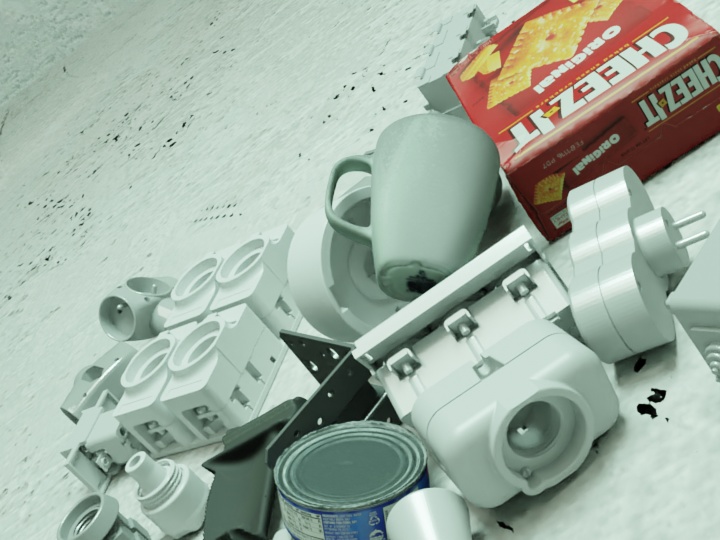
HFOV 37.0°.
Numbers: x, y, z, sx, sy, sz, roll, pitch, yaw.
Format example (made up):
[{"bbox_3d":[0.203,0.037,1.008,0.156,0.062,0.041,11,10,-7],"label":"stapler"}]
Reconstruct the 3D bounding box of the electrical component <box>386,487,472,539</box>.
[{"bbox_3d":[0.041,0.146,0.533,0.044,0.044,0.065,-35,31,10],"label":"electrical component"}]

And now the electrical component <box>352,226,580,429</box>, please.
[{"bbox_3d":[0.067,0.039,0.633,0.121,0.079,0.063,-35,55,9],"label":"electrical component"}]

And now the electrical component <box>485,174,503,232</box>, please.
[{"bbox_3d":[0.075,-0.049,0.775,0.043,0.077,0.079,3,84,16],"label":"electrical component"}]

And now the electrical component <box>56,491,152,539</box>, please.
[{"bbox_3d":[-0.172,0.184,0.733,0.048,0.055,0.066,-43,26,-7],"label":"electrical component"}]

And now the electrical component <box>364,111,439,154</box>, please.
[{"bbox_3d":[0.049,-0.099,0.912,0.081,0.042,0.063,-9,37,45],"label":"electrical component"}]

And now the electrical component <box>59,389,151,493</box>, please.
[{"bbox_3d":[-0.197,0.135,0.862,0.064,0.042,0.081,-22,31,30],"label":"electrical component"}]

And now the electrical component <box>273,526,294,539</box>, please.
[{"bbox_3d":[-0.036,0.164,0.604,0.040,0.040,0.078,-21,31,33],"label":"electrical component"}]

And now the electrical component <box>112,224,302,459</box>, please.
[{"bbox_3d":[-0.112,0.051,0.863,0.105,0.060,0.186,-20,32,35],"label":"electrical component"}]

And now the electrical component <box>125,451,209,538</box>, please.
[{"bbox_3d":[-0.132,0.149,0.730,0.043,0.062,0.043,-31,27,18],"label":"electrical component"}]

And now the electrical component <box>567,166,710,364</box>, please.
[{"bbox_3d":[0.162,-0.012,0.610,0.074,0.052,0.138,-25,30,27],"label":"electrical component"}]

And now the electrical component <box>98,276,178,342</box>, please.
[{"bbox_3d":[-0.181,0.040,0.975,0.079,0.044,0.077,21,22,23],"label":"electrical component"}]

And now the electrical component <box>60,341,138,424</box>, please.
[{"bbox_3d":[-0.229,0.104,0.951,0.077,0.043,0.079,-51,28,-22],"label":"electrical component"}]

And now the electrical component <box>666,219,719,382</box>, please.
[{"bbox_3d":[0.198,0.014,0.512,0.061,0.061,0.096,1,47,54],"label":"electrical component"}]

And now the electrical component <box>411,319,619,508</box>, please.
[{"bbox_3d":[0.083,0.076,0.562,0.095,0.053,0.059,-33,25,-7],"label":"electrical component"}]

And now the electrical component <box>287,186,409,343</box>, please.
[{"bbox_3d":[0.000,0.000,0.749,0.060,0.108,0.108,-14,35,53],"label":"electrical component"}]

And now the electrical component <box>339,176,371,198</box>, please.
[{"bbox_3d":[-0.014,-0.036,0.891,0.077,0.043,0.079,-50,27,-21],"label":"electrical component"}]

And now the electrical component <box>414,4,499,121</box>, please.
[{"bbox_3d":[0.093,-0.180,0.959,0.079,0.063,0.121,-22,31,32],"label":"electrical component"}]
